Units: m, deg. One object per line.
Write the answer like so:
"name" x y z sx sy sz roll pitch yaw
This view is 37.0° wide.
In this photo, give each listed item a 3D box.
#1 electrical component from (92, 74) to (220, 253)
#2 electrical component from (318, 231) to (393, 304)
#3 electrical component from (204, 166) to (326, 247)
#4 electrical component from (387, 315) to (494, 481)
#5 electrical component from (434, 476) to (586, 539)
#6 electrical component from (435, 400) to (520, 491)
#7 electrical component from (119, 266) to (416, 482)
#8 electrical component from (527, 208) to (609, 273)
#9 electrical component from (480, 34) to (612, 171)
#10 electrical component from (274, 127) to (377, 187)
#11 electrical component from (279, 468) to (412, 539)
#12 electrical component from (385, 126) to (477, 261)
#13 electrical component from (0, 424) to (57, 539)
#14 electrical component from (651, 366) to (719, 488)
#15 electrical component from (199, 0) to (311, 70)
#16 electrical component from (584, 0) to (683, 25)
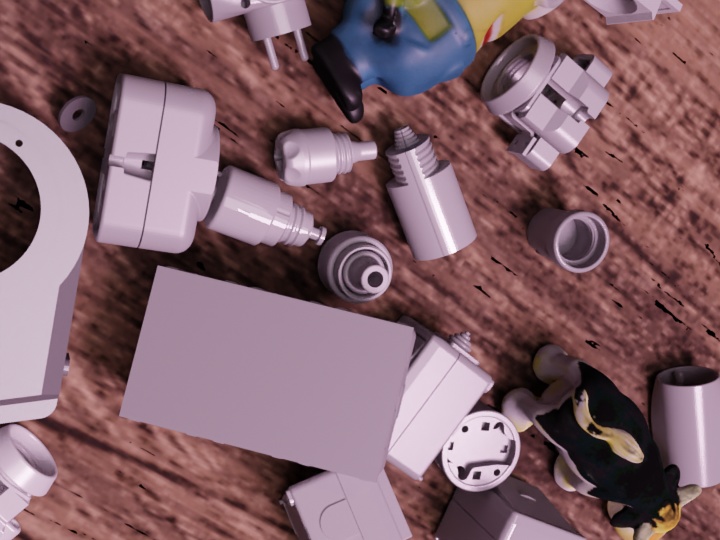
"electrical component" -0.116 -0.060 0.620 0.059 0.054 0.095 9 98 -19
"electrical component" 0.000 0.000 0.664 0.043 0.062 0.043 -3 101 -17
"electrical component" -0.058 -0.034 0.651 0.078 0.040 0.040 21 94 -20
"electrical component" 0.034 0.073 0.689 0.061 0.062 0.096 38 88 -20
"electrical component" 0.103 0.177 0.712 0.062 0.096 0.061 24 92 -20
"electrical component" 0.072 0.113 0.716 0.055 0.047 0.055 -3 102 -17
"electrical component" -0.050 0.059 0.627 0.150 0.062 0.089 13 86 6
"electrical component" 0.136 -0.022 0.711 0.040 0.046 0.040 -3 101 -17
"electrical component" 0.114 -0.111 0.681 0.057 0.058 0.078 35 89 -23
"electrical component" -0.020 -0.071 0.659 0.061 0.035 0.035 -8 103 -19
"electrical component" -0.010 0.158 0.678 0.061 0.096 0.061 -21 77 -13
"electrical component" 0.040 -0.052 0.676 0.043 0.043 0.081 -25 107 -11
"electrical component" -0.213 0.123 0.631 0.055 0.048 0.066 -40 109 1
"electrical component" 0.254 0.108 0.774 0.079 0.043 0.077 -11 103 -15
"electrical component" -0.051 -0.158 0.627 0.077 0.044 0.079 -20 106 -13
"electrical component" 0.169 -0.196 0.684 0.081 0.042 0.063 27 84 -32
